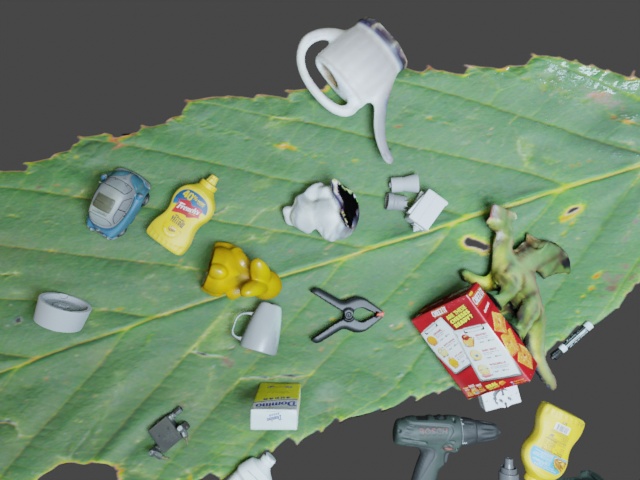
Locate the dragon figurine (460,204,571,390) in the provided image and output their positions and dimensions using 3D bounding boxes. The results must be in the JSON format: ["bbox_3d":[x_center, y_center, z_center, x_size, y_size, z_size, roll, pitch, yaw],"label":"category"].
[{"bbox_3d":[0.474,0.102,1.148,0.244,0.122,0.408,-38,97,-12],"label":"dragon figurine"}]

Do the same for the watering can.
[{"bbox_3d":[0.106,-0.356,1.163,0.225,0.103,0.348,-42,87,-4],"label":"watering can"}]

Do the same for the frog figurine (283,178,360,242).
[{"bbox_3d":[0.004,-0.058,1.155,0.158,0.124,0.137,-22,97,33],"label":"frog figurine"}]
